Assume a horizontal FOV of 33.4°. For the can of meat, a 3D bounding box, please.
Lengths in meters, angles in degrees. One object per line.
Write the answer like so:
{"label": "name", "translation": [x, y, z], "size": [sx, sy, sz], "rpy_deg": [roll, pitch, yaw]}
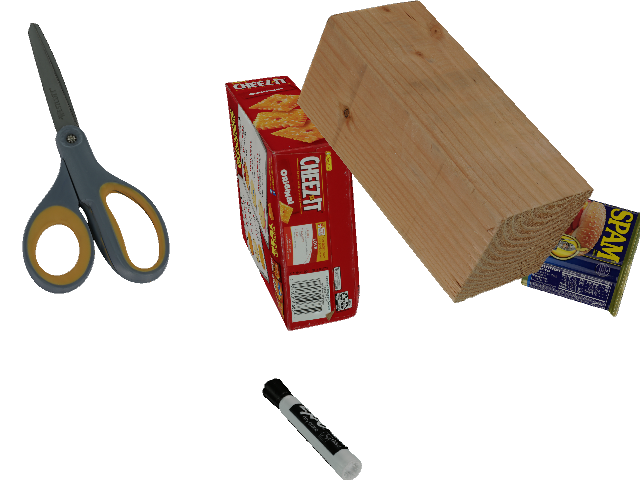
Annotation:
{"label": "can of meat", "translation": [0.228, 0.008, 0.922], "size": [0.084, 0.057, 0.102], "rpy_deg": [17, 45, 16]}

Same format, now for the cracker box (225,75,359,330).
{"label": "cracker box", "translation": [-0.028, -0.042, 0.963], "size": [0.072, 0.164, 0.214], "rpy_deg": [-9, 25, -11]}

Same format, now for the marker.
{"label": "marker", "translation": [-0.010, 0.145, 0.836], "size": [0.020, 0.020, 0.121], "rpy_deg": [0, 26, -37]}

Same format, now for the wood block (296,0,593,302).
{"label": "wood block", "translation": [0.082, -0.069, 0.767], "size": [0.090, 0.206, 0.091], "rpy_deg": [-17, -32, -34]}

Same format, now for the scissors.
{"label": "scissors", "translation": [-0.170, -0.047, 0.673], "size": [0.096, 0.202, 0.016], "rpy_deg": [-31, -18, -22]}
